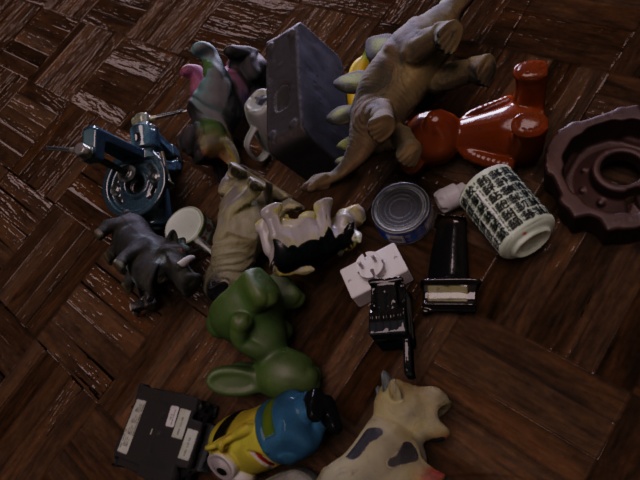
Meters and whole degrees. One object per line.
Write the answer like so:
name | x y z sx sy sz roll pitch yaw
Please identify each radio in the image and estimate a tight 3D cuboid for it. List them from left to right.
radio | -0.018 -0.210 0.832 0.073 0.131 0.229 -22 60 31

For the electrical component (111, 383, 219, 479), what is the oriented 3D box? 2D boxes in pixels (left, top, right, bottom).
electrical component | -0.198 0.264 0.718 0.134 0.058 0.115 7 69 26

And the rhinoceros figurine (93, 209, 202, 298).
rhinoceros figurine | -0.252 0.026 0.797 0.112 0.073 0.191 -33 53 -31

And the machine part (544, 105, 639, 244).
machine part | 0.369 -0.079 0.661 0.179 0.056 0.179 -9 62 17

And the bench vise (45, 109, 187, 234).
bench vise | -0.308 -0.130 0.877 0.129 0.240 0.223 -3 79 17

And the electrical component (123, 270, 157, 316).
electrical component | -0.289 0.072 0.855 0.045 0.078 0.102 -17 60 -19

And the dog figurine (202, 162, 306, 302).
dog figurine | -0.131 -0.009 0.820 0.190 0.121 0.172 -58 23 7

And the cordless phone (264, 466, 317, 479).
cordless phone | -0.040 0.310 0.551 0.089 0.184 0.147 -43 56 3

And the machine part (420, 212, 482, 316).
machine part | 0.169 0.030 0.700 0.084 0.039 0.139 -9 63 28

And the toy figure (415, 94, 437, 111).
toy figure | 0.129 -0.263 0.860 0.064 0.057 0.155 -19 52 -18

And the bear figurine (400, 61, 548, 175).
bear figurine | 0.202 -0.157 0.732 0.196 0.131 0.120 5 68 19

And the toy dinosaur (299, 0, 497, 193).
toy dinosaur | 0.124 -0.237 0.725 0.471 0.105 0.199 -48 34 -10

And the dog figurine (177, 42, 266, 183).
dog figurine | -0.158 -0.214 0.926 0.108 0.191 0.219 -21 79 53

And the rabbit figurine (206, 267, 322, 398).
rabbit figurine | -0.076 0.142 0.700 0.159 0.121 0.170 -37 71 6

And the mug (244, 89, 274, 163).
mug | -0.086 -0.187 0.879 0.109 0.107 0.081 -45 55 -7

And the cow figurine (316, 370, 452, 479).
cow figurine | 0.072 0.235 0.594 0.195 0.085 0.127 -37 64 -21

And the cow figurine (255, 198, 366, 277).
cow figurine | 0.000 -0.003 0.736 0.167 0.068 0.098 -7 67 -28

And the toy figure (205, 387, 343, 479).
toy figure | -0.057 0.232 0.647 0.180 0.089 0.082 -34 94 21

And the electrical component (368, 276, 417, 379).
electrical component | 0.092 0.112 0.667 0.048 0.074 0.119 -8 64 18
